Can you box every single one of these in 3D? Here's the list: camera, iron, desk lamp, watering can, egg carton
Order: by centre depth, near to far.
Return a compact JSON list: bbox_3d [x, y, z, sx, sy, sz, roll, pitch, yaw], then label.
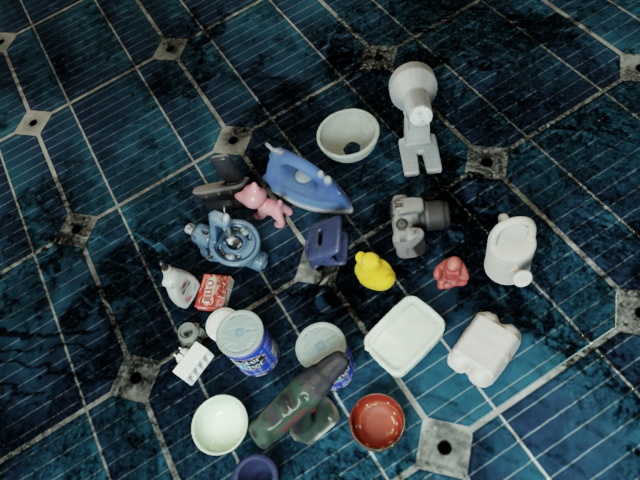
[{"bbox_3d":[0.339,0.225,1.178,0.107,0.069,0.150,31,70,26],"label":"egg carton"},{"bbox_3d":[0.409,0.017,1.211,0.101,0.194,0.172,-28,58,-5],"label":"watering can"},{"bbox_3d":[0.235,-0.045,1.340,0.136,0.101,0.143,-6,59,9],"label":"camera"},{"bbox_3d":[0.243,-0.302,1.422,0.118,0.214,0.203,-9,59,7],"label":"desk lamp"},{"bbox_3d":[-0.031,-0.159,1.439,0.257,0.142,0.119,27,69,25],"label":"iron"}]

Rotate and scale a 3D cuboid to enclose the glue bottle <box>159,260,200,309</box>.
[{"bbox_3d":[-0.337,0.093,1.337,0.037,0.173,0.078,13,64,19],"label":"glue bottle"}]

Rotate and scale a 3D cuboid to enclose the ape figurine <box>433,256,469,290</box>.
[{"bbox_3d":[0.293,0.066,1.267,0.077,0.092,0.076,28,69,25],"label":"ape figurine"}]

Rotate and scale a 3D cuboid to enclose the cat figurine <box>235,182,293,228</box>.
[{"bbox_3d":[-0.144,-0.098,1.441,0.127,0.118,0.067,17,65,21],"label":"cat figurine"}]

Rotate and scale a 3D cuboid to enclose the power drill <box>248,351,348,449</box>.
[{"bbox_3d":[-0.025,0.322,1.116,0.230,0.209,0.075,-38,60,-11],"label":"power drill"}]

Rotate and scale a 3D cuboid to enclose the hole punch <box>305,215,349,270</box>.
[{"bbox_3d":[0.013,0.005,1.363,0.101,0.091,0.108,-3,59,10],"label":"hole punch"}]

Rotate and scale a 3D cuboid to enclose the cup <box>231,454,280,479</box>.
[{"bbox_3d":[-0.127,0.476,1.114,0.117,0.095,0.091,-20,58,0],"label":"cup"}]

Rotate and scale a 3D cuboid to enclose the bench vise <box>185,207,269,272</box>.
[{"bbox_3d":[-0.240,-0.003,1.345,0.207,0.220,0.121,0,60,12],"label":"bench vise"}]

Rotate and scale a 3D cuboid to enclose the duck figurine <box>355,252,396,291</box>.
[{"bbox_3d":[0.123,0.064,1.308,0.104,0.086,0.077,33,72,27],"label":"duck figurine"}]

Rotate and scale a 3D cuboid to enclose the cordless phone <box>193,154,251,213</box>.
[{"bbox_3d":[-0.264,-0.159,1.462,0.147,0.185,0.094,-12,58,5],"label":"cordless phone"}]

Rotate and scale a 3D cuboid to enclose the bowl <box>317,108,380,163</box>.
[{"bbox_3d":[0.078,-0.263,1.516,0.167,0.075,0.167,-5,59,9],"label":"bowl"}]
